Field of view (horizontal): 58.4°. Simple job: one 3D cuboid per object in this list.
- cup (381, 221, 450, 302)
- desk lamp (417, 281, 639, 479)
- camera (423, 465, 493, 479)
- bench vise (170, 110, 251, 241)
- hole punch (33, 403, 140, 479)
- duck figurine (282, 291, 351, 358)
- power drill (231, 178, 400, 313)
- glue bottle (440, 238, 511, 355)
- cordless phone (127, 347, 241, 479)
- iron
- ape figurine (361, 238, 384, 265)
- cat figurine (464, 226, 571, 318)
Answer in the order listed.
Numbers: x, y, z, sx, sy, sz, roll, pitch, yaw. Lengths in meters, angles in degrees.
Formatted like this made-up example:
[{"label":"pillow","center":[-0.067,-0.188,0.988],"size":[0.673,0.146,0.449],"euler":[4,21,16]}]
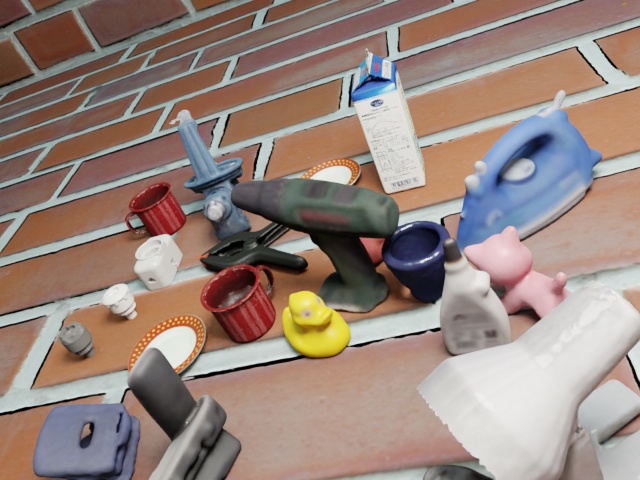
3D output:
[{"label":"cup","center":[0.129,0.031,0.773],"size":[0.092,0.095,0.117],"euler":[-37,37,-16]},{"label":"desk lamp","center":[0.202,0.145,0.486],"size":[0.203,0.214,0.117],"euler":[-31,36,-9]},{"label":"camera","center":[0.080,0.261,0.507],"size":[0.136,0.101,0.143],"euler":[11,49,39]},{"label":"bench vise","center":[-0.193,-0.125,1.052],"size":[0.121,0.220,0.206],"euler":[-32,36,-10]},{"label":"hole punch","center":[-0.296,0.260,0.736],"size":[0.101,0.091,0.108],"euler":[-21,36,6]},{"label":"duck figurine","center":[-0.015,0.104,0.774],"size":[0.104,0.086,0.078],"euler":[13,50,41]},{"label":"power drill","center":[0.007,0.003,0.783],"size":[0.228,0.209,0.076],"euler":[-1,42,29]},{"label":"glue bottle","center":[0.165,0.063,0.645],"size":[0.078,0.173,0.037],"euler":[-8,39,22]},{"label":"cordless phone","center":[-0.180,0.220,0.639],"size":[0.094,0.185,0.148],"euler":[-3,41,27]},{"label":"iron","center":[0.272,-0.092,0.806],"size":[0.259,0.142,0.118],"euler":[-36,37,-16]},{"label":"ape figurine","center":[0.065,-0.011,0.867],"size":[0.077,0.092,0.076],"euler":[-2,42,29]},{"label":"cat figurine","center":[0.239,0.039,0.680],"size":[0.067,0.118,0.127],"euler":[-39,38,-19]}]
